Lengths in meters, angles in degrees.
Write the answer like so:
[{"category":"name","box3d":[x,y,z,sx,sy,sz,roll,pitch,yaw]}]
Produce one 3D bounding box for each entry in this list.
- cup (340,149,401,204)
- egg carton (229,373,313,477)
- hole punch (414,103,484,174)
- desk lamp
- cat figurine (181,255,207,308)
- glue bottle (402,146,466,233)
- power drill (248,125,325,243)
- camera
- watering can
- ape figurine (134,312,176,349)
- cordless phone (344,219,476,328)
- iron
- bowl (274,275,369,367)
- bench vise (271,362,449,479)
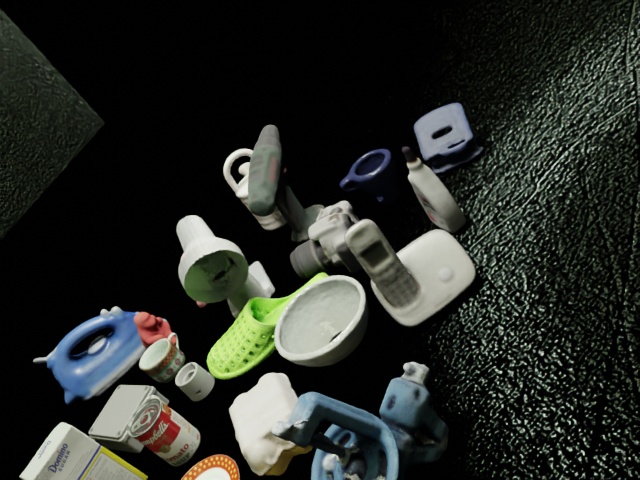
[{"category":"cup","box3d":[0.107,-0.111,1.131,0.117,0.095,0.091,-31,31,11]},{"category":"egg carton","box3d":[-0.072,0.266,0.836,0.107,0.070,0.150,-39,31,-2]},{"category":"hole punch","box3d":[0.246,-0.199,1.110,0.108,0.091,0.101,-24,33,21]},{"category":"desk lamp","box3d":[-0.188,0.057,1.094,0.118,0.214,0.202,-38,31,-1]},{"category":"cat figurine","box3d":[-0.267,0.067,1.256,0.067,0.118,0.127,-29,32,14]},{"category":"glue bottle","box3d":[0.179,-0.088,0.951,0.037,0.173,0.078,-42,31,-7]},{"category":"power drill","box3d":[-0.077,-0.107,1.203,0.075,0.209,0.229,-21,35,25]},{"category":"camera","box3d":[0.010,0.004,1.072,0.136,0.101,0.143,-28,32,15]},{"category":"watering can","box3d":[-0.147,-0.124,1.312,0.101,0.194,0.172,-48,32,-17]},{"category":"ape figurine","box3d":[-0.354,0.189,1.207,0.076,0.092,0.078,-23,34,23]},{"category":"cordless phone","box3d":[0.129,0.025,0.839,0.147,0.185,0.094,-38,31,-1]},{"category":"iron","box3d":[-0.472,0.223,1.233,0.258,0.142,0.118,-42,31,-8]},{"category":"bowl","box3d":[0.014,0.141,0.910,0.167,0.075,0.167,-26,33,19]},{"category":"bench vise","box3d":[0.041,0.213,0.644,0.121,0.220,0.207,-10,40,38]}]
